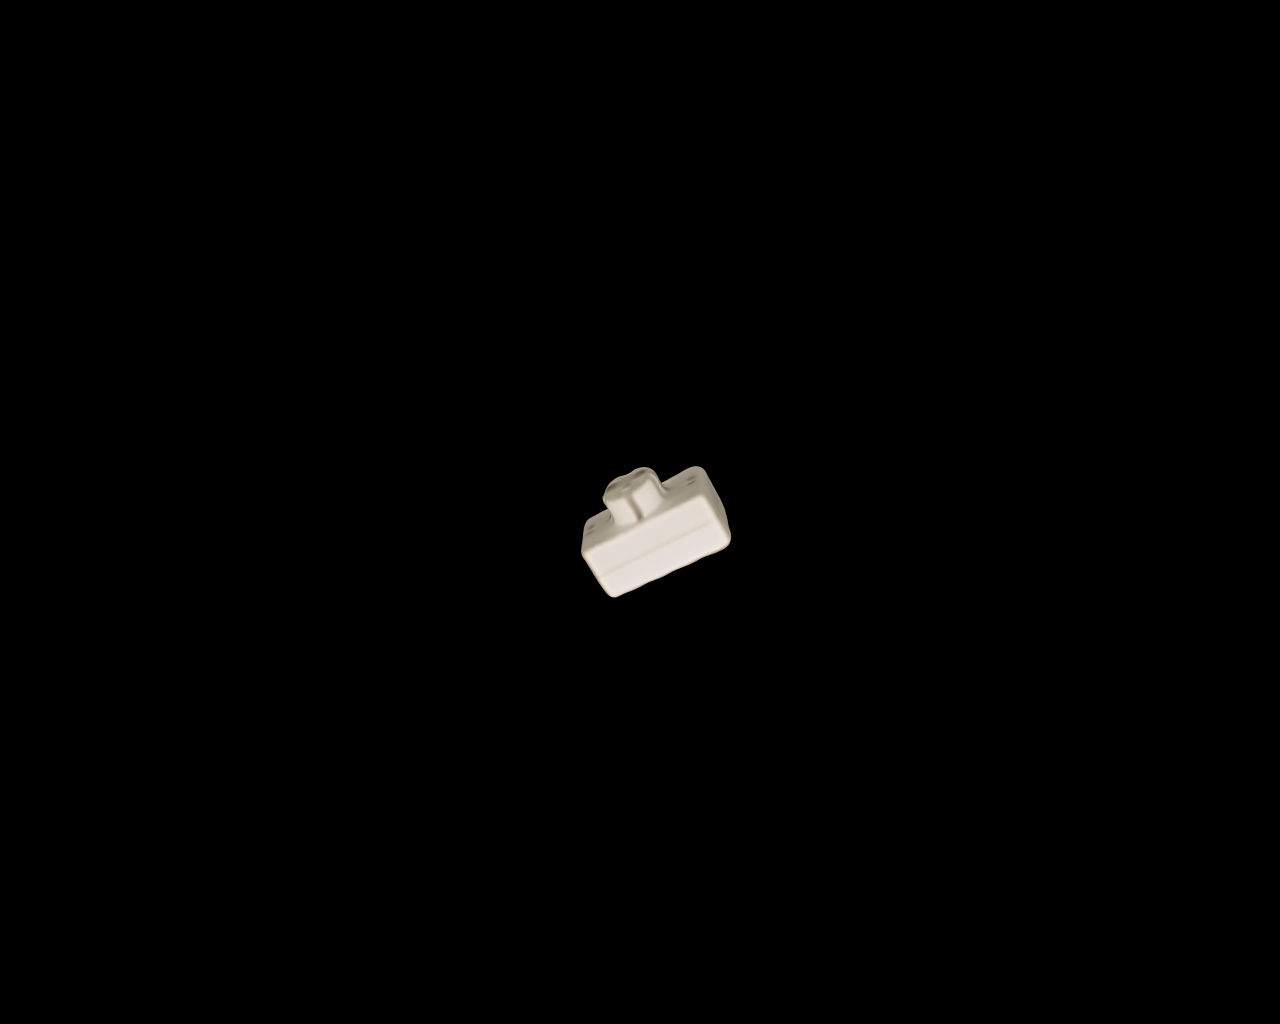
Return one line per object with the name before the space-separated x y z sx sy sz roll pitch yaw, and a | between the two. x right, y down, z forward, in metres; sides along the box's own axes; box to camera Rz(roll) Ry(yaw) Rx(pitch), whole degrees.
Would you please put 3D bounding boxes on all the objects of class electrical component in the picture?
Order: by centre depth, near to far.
electrical component | 0.001 -0.003 0.650 0.083 0.075 0.047 -26 21 11
